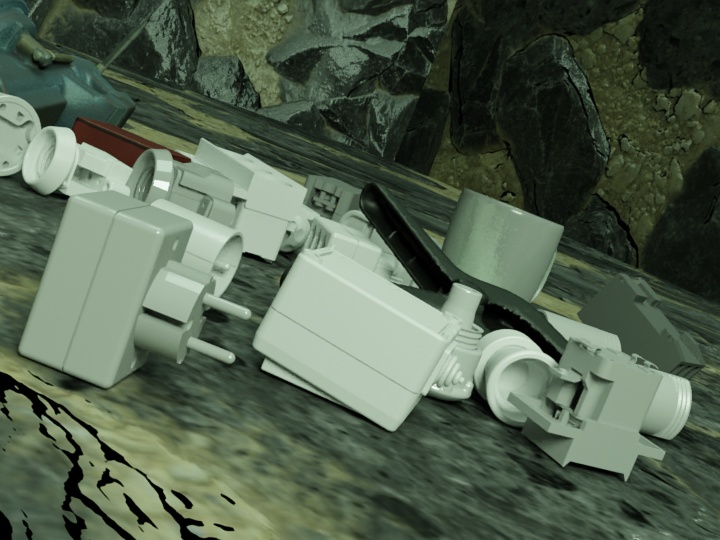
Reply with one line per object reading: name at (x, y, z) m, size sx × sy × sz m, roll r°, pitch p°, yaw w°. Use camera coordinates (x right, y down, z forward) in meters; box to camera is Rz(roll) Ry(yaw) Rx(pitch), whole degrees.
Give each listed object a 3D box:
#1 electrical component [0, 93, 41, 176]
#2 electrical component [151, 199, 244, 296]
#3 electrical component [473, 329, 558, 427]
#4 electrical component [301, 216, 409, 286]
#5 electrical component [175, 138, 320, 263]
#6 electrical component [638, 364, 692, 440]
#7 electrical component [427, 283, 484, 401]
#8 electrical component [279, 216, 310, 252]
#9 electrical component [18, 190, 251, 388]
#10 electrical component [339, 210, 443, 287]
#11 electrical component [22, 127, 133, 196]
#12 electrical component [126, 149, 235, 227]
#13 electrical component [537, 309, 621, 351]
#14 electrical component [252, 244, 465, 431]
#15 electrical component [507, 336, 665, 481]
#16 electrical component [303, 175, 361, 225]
electrical component at (-0.255, -0.097, 0.737) m, size 0.047 × 0.055 × 0.055 m, roll 23°, pitch 7°, yaw 38°
electrical component at (-0.113, -0.017, 0.618) m, size 0.081 × 0.043 × 0.043 m, roll 23°, pitch 8°, yaw 12°
electrical component at (0.089, 0.061, 0.620) m, size 0.045 × 0.045 × 0.055 m, roll 20°, pitch 8°, yaw -11°
electrical component at (0.000, 0.000, 0.779) m, size 0.077 × 0.047 × 0.065 m, roll 19°, pitch 8°, yaw -18°
electrical component at (-0.094, -0.054, 0.831) m, size 0.079 × 0.063 × 0.121 m, roll 16°, pitch 10°, yaw -31°
electrical component at (0.187, 0.086, 0.714) m, size 0.081 × 0.043 × 0.043 m, roll 17°, pitch 9°, yaw -29°
electrical component at (0.049, 0.039, 0.600) m, size 0.048 × 0.062 × 0.048 m, roll 21°, pitch 8°, yaw -3°
electrical component at (-0.058, -0.033, 0.892) m, size 0.035 × 0.035 × 0.061 m, roll 23°, pitch 6°, yaw 8°
electrical component at (-0.082, 0.013, 0.423) m, size 0.077 × 0.065 × 0.047 m, roll 21°, pitch 8°, yaw 3°
electrical component at (0.029, -0.008, 0.881) m, size 0.095 × 0.053 × 0.059 m, roll 28°, pitch 10°, yaw 37°
electrical component at (-0.196, -0.069, 0.737) m, size 0.055 × 0.048 × 0.066 m, roll 24°, pitch 4°, yaw -44°
electrical component at (-0.128, -0.050, 0.746) m, size 0.057 × 0.058 × 0.078 m, roll 20°, pitch 8°, yaw -32°
electrical component at (0.164, 0.062, 0.811) m, size 0.081 × 0.043 × 0.043 m, roll 19°, pitch 9°, yaw -19°
electrical component at (0.004, 0.037, 0.524) m, size 0.096 × 0.061 × 0.062 m, roll 30°, pitch 9°, yaw 8°
electrical component at (0.127, 0.072, 0.577) m, size 0.081 × 0.063 × 0.042 m, roll 17°, pitch 10°, yaw -28°
electrical component at (-0.026, -0.056, 1.046) m, size 0.050 × 0.055 × 0.089 m, roll 23°, pitch 8°, yaw 13°
